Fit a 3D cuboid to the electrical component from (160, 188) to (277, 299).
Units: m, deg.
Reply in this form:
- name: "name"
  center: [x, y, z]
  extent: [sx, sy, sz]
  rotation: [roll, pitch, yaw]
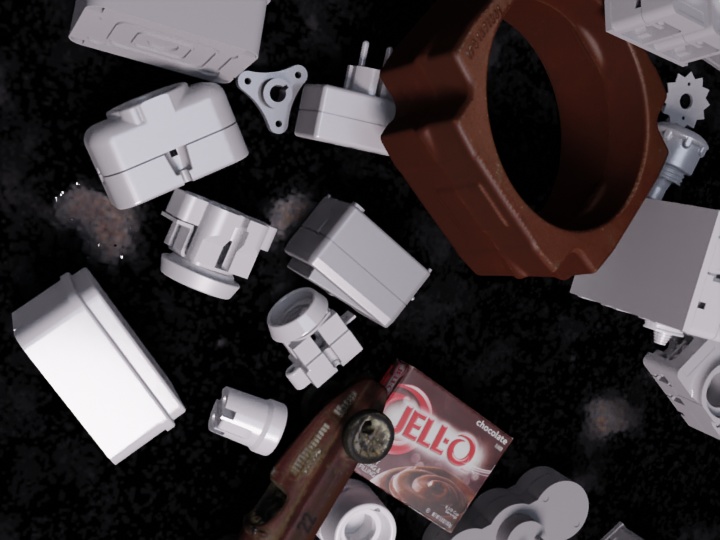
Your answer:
- name: "electrical component"
  center: [-0.102, -0.016, 0.736]
  extent: [0.078, 0.058, 0.057]
  rotation: [21, 94, -41]

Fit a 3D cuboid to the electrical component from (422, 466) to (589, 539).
- name: "electrical component"
  center: [0.124, 0.211, 0.859]
  extent: [0.138, 0.074, 0.052]
  rotation: [-23, 107, -16]

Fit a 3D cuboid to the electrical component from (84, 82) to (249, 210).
- name: "electrical component"
  center: [-0.131, -0.087, 0.715]
  extent: [0.095, 0.054, 0.059]
  rotation: [-26, 108, -16]

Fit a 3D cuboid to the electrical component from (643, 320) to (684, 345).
- name: "electrical component"
  center: [0.261, 0.023, 0.896]
  extent: [0.043, 0.043, 0.081]
  rotation: [14, 95, -23]

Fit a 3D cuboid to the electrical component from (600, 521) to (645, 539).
- name: "electrical component"
  center: [0.198, 0.323, 0.916]
  extent: [0.186, 0.060, 0.105]
  rotation: [-40, 111, -11]

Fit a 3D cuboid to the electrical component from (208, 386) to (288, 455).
- name: "electrical component"
  center: [-0.081, 0.108, 0.778]
  extent: [0.046, 0.040, 0.040]
  rotation: [24, 90, -18]

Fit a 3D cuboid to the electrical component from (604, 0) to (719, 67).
- name: "electrical component"
  center: [0.229, -0.255, 0.776]
  extent: [0.105, 0.060, 0.186]
  rotation: [8, 78, -44]

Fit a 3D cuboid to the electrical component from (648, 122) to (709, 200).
- name: "electrical component"
  center: [0.249, -0.086, 0.872]
  extent: [0.048, 0.048, 0.062]
  rotation: [22, 98, -24]

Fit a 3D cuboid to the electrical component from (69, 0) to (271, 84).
- name: "electrical component"
  center: [-0.121, -0.169, 0.687]
  extent: [0.113, 0.078, 0.057]
  rotation: [12, 79, -23]

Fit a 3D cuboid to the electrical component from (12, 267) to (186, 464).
- name: "electrical component"
  center: [-0.172, 0.061, 0.712]
  extent: [0.057, 0.078, 0.113]
  rotation: [-36, 110, -9]

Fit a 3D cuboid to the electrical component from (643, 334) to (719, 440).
- name: "electrical component"
  center: [0.295, 0.097, 0.916]
  extent: [0.050, 0.056, 0.089]
  rotation: [-44, 112, -9]

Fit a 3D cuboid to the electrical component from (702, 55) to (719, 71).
- name: "electrical component"
  center: [0.308, -0.220, 0.864]
  extent: [0.109, 0.056, 0.108]
  rotation: [26, 90, -24]

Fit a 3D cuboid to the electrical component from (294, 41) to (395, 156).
- name: "electrical component"
  center: [0.005, -0.123, 0.766]
  extent: [0.083, 0.047, 0.075]
  rotation: [10, 96, -23]

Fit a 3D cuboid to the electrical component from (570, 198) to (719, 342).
- name: "electrical component"
  center: [0.238, -0.004, 0.823]
  extent: [0.062, 0.150, 0.089]
  rotation: [14, 94, -22]

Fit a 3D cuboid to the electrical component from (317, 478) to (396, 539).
- name: "electrical component"
  center: [-0.004, 0.193, 0.819]
  extent: [0.055, 0.047, 0.055]
  rotation: [-4, 101, -21]

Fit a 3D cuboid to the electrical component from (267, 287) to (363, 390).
- name: "electrical component"
  center: [-0.036, 0.046, 0.782]
  extent: [0.066, 0.048, 0.055]
  rotation: [-40, 119, -11]

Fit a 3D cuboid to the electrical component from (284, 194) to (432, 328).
- name: "electrical component"
  center: [0.000, 0.000, 0.778]
  extent: [0.096, 0.062, 0.061]
  rotation: [41, 84, -23]
